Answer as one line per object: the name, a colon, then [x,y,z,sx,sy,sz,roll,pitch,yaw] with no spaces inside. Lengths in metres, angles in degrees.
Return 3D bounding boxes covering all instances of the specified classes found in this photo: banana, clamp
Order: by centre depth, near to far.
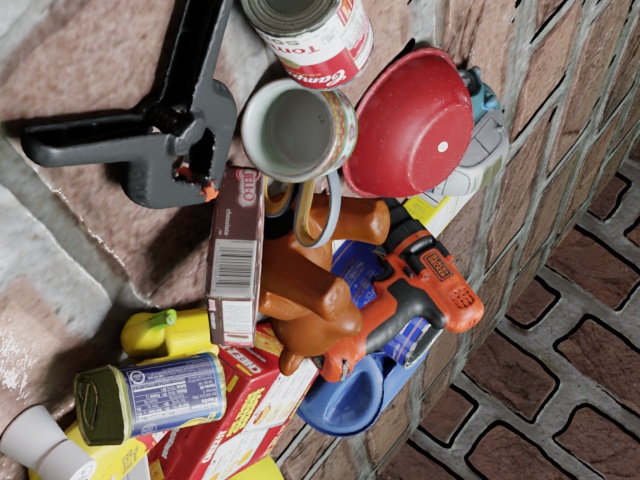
clamp: [-0.099,-0.067,0.644,0.164,0.036,0.210,-47,163,-20]
banana: [-0.112,0.075,0.863,0.197,0.070,0.037,9,75,-75]

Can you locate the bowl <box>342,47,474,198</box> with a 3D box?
bowl: [0.096,-0.099,1.016,0.161,0.055,0.162,-33,142,-30]

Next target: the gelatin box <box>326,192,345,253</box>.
gelatin box: [-0.007,0.001,1.055,0.089,0.030,0.073,-47,163,-12]

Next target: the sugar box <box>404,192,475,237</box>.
sugar box: [0.143,-0.041,1.360,0.176,0.048,0.093,-49,163,-26]

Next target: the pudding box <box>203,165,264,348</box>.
pudding box: [-0.063,0.013,0.812,0.090,0.039,0.113,94,1,-61]

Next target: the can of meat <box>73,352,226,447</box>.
can of meat: [-0.128,0.118,0.800,0.083,0.057,0.102,-7,173,-32]

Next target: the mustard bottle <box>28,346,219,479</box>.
mustard bottle: [-0.155,0.148,0.896,0.191,0.058,0.096,-44,160,-32]

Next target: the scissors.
scissors: [-0.013,-0.095,0.833,0.016,0.096,0.202,-6,101,-48]

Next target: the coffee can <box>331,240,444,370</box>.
coffee can: [0.072,0.064,1.204,0.102,0.140,0.103,-47,163,-20]

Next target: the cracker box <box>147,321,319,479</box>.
cracker box: [-0.087,0.170,1.112,0.164,0.072,0.213,-59,162,15]

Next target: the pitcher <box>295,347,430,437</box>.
pitcher: [0.052,0.158,1.403,0.242,0.149,0.145,-26,134,-64]

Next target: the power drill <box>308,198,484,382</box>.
power drill: [0.052,0.049,1.116,0.187,0.184,0.057,-29,155,-19]

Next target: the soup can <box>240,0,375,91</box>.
soup can: [-0.006,-0.144,0.686,0.068,0.068,0.102,-53,164,-1]
